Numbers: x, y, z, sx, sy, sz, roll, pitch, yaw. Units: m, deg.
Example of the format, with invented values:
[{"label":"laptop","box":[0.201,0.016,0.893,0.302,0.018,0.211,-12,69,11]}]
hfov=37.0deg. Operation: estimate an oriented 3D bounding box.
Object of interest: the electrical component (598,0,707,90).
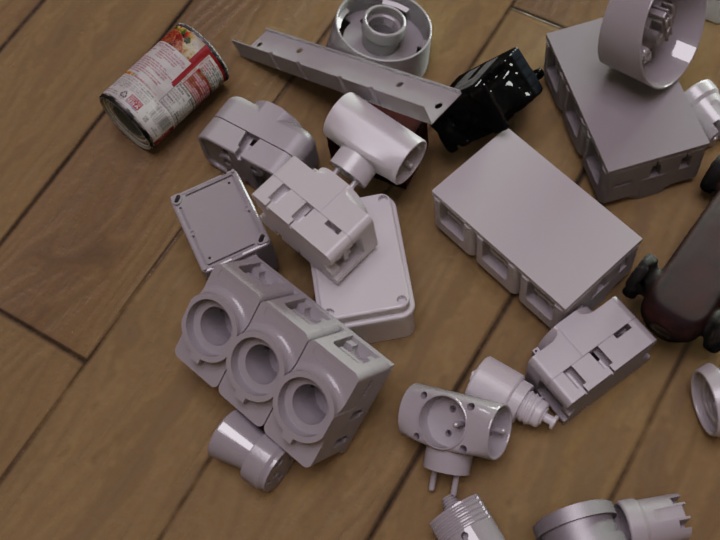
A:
[{"label":"electrical component","box":[0.239,-0.203,0.877,0.064,0.099,0.099,26,69,24]}]

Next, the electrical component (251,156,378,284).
[{"label":"electrical component","box":[-0.033,-0.043,0.856,0.089,0.050,0.056,40,75,22]}]

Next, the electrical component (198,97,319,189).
[{"label":"electrical component","box":[-0.087,-0.110,0.958,0.095,0.053,0.059,29,70,18]}]

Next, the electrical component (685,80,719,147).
[{"label":"electrical component","box":[0.303,-0.136,0.939,0.040,0.040,0.046,-30,70,-9]}]

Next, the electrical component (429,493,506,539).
[{"label":"electrical component","box":[0.085,0.202,0.793,0.043,0.043,0.081,-28,64,-8]}]

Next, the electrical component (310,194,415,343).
[{"label":"electrical component","box":[0.000,0.000,0.893,0.078,0.057,0.113,-10,63,1]}]

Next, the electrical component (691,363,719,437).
[{"label":"electrical component","box":[0.289,0.095,0.817,0.057,0.058,0.078,-11,64,-3]}]

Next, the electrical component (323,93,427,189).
[{"label":"electrical component","box":[0.002,-0.095,0.892,0.077,0.044,0.079,36,87,16]}]

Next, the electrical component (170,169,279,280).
[{"label":"electrical component","box":[-0.111,-0.024,0.915,0.062,0.061,0.096,-25,64,-7]}]

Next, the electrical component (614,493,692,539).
[{"label":"electrical component","box":[0.215,0.185,0.791,0.046,0.040,0.040,-10,63,-5]}]

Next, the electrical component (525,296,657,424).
[{"label":"electrical component","box":[0.178,0.068,0.845,0.089,0.050,0.055,-35,66,-11]}]

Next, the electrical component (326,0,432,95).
[{"label":"electrical component","box":[0.017,-0.210,1.004,0.099,0.064,0.099,4,58,-6]}]

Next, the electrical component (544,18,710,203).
[{"label":"electrical component","box":[0.227,-0.142,0.936,0.089,0.061,0.150,-16,64,-2]}]

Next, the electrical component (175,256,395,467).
[{"label":"electrical component","box":[-0.063,0.069,0.834,0.150,0.062,0.089,37,113,21]}]

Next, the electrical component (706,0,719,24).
[{"label":"electrical component","box":[0.322,-0.286,1.005,0.076,0.047,0.083,27,70,17]}]

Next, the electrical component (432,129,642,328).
[{"label":"electrical component","box":[0.143,-0.031,0.891,0.089,0.061,0.150,-40,67,-13]}]

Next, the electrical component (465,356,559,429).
[{"label":"electrical component","box":[0.119,0.100,0.842,0.078,0.040,0.040,29,70,18]}]

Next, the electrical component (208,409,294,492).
[{"label":"electrical component","box":[-0.084,0.141,0.840,0.055,0.045,0.045,31,71,19]}]

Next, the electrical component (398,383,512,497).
[{"label":"electrical component","box":[0.069,0.133,0.824,0.077,0.044,0.079,10,91,31]}]
